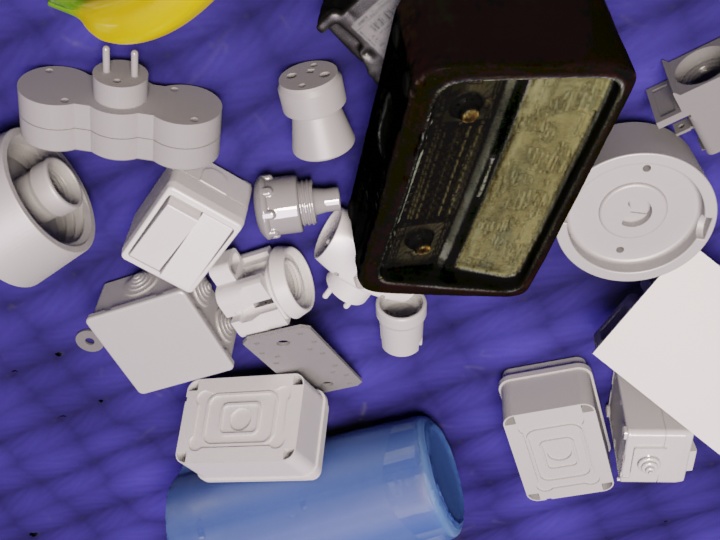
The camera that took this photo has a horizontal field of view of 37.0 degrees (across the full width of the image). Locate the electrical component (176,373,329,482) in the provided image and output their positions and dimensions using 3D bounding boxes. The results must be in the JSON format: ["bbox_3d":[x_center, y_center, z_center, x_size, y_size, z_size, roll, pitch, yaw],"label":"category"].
[{"bbox_3d":[-0.088,0.134,0.899,0.113,0.078,0.057,-6,150,22],"label":"electrical component"}]

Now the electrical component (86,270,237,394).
[{"bbox_3d":[-0.156,0.044,0.864,0.100,0.048,0.099,-16,126,16],"label":"electrical component"}]

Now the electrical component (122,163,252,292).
[{"bbox_3d":[-0.132,-0.030,0.794,0.062,0.061,0.096,29,125,-19],"label":"electrical component"}]

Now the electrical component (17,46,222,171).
[{"bbox_3d":[-0.163,-0.118,0.730,0.138,0.052,0.073,8,129,-2],"label":"electrical component"}]

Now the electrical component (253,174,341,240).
[{"bbox_3d":[-0.045,-0.049,0.785,0.062,0.048,0.048,-7,129,1],"label":"electrical component"}]

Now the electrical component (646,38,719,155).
[{"bbox_3d":[0.236,-0.115,0.711,0.081,0.042,0.063,-25,127,23],"label":"electrical component"}]

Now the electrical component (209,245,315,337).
[{"bbox_3d":[-0.071,0.014,0.829,0.057,0.058,0.078,-16,126,20],"label":"electrical component"}]

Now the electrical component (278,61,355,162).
[{"bbox_3d":[-0.030,-0.108,0.733,0.045,0.045,0.055,-6,128,9],"label":"electrical component"}]

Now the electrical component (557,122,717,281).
[{"bbox_3d":[0.189,-0.052,0.753,0.108,0.060,0.108,2,129,3],"label":"electrical component"}]

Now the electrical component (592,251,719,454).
[{"bbox_3d":[0.279,0.074,0.797,0.186,0.060,0.105,39,103,3],"label":"electrical component"}]

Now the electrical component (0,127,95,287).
[{"bbox_3d":[-0.232,-0.049,0.760,0.060,0.108,0.108,-26,123,15],"label":"electrical component"}]

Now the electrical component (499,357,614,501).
[{"bbox_3d":[0.166,0.134,0.908,0.078,0.057,0.113,-12,127,13],"label":"electrical component"}]

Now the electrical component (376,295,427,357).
[{"bbox_3d":[0.033,0.041,0.855,0.040,0.040,0.046,1,134,4],"label":"electrical component"}]

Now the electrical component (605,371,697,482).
[{"bbox_3d":[0.238,0.128,0.873,0.061,0.096,0.061,0,130,4],"label":"electrical component"}]

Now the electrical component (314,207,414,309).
[{"bbox_3d":[0.000,0.000,0.820,0.077,0.043,0.079,26,127,-16],"label":"electrical component"}]
